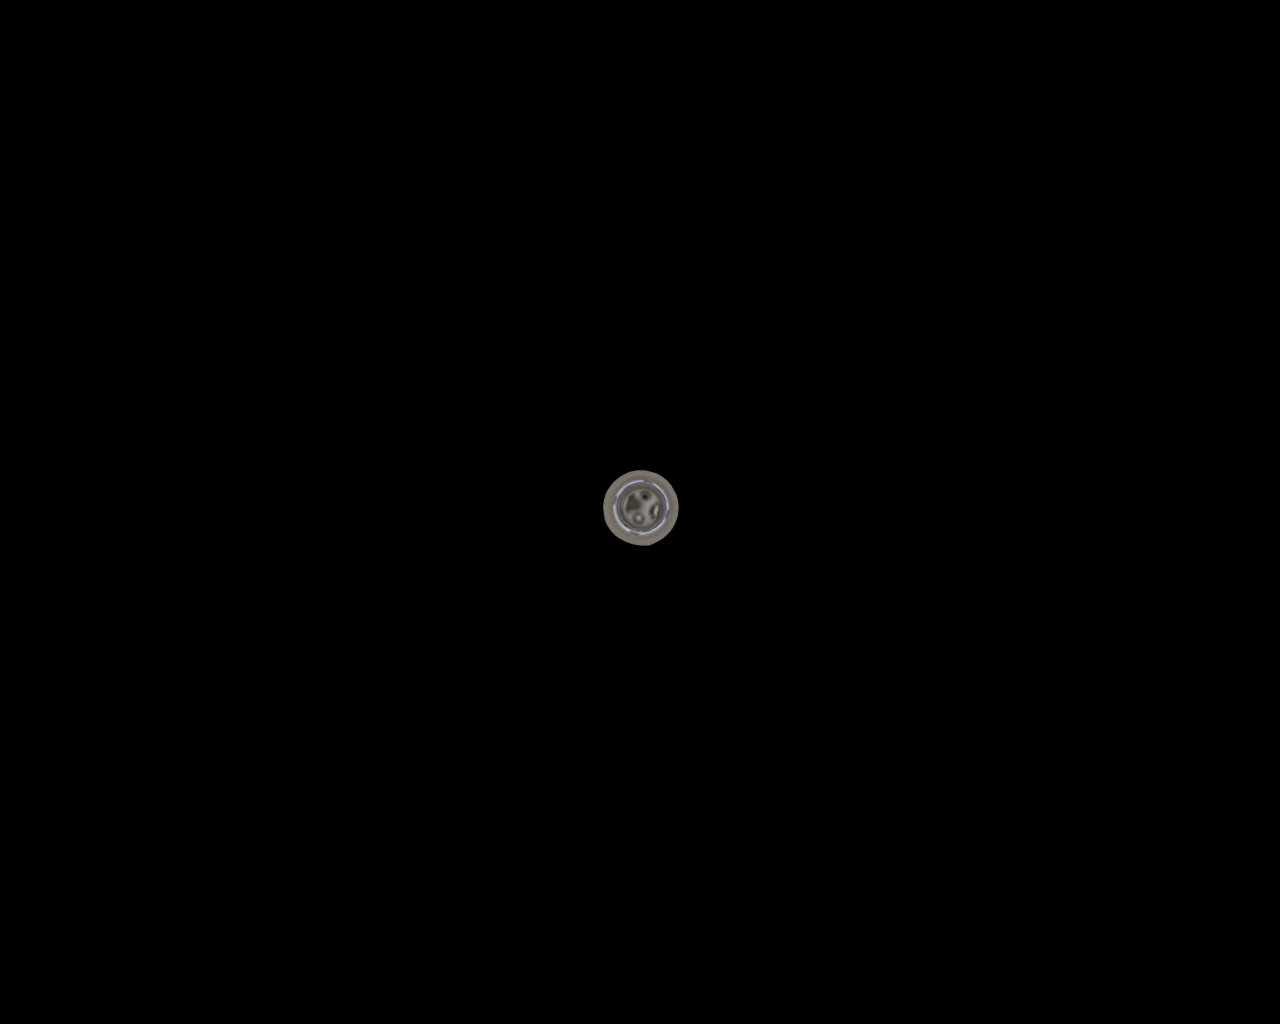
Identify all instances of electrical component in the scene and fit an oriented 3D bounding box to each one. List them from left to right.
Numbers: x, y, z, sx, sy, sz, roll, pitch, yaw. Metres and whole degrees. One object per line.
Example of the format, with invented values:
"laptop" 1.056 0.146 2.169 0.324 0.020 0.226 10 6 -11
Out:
"electrical component" 0.001 -0.003 0.650 0.044 0.044 0.065 0 0 0
